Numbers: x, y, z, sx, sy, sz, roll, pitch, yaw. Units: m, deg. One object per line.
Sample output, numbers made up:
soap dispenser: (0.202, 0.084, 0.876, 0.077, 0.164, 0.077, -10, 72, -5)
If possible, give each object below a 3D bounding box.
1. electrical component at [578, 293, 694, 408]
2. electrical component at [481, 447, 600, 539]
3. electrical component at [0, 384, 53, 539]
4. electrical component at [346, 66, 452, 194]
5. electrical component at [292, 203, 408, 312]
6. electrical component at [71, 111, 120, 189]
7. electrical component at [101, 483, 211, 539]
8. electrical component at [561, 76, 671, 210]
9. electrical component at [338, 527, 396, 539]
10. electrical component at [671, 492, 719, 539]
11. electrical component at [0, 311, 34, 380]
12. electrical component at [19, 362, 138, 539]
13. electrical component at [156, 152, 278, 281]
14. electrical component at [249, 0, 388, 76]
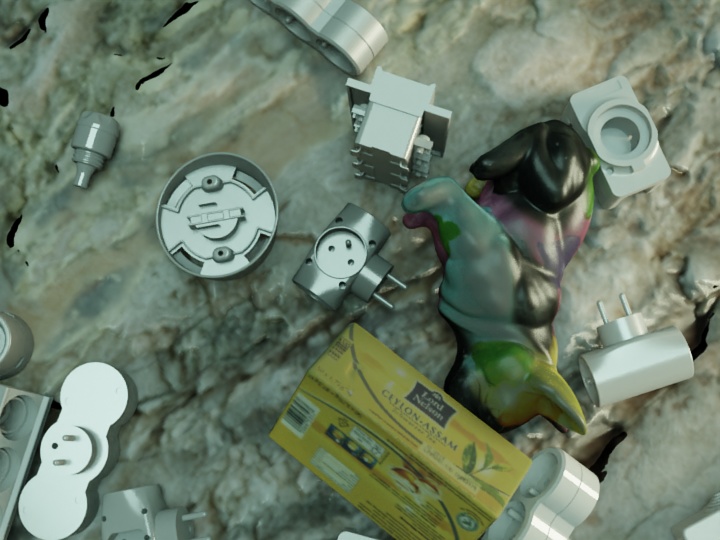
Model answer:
electrical component: (0.209, 0.058, 0.839, 0.077, 0.043, 0.079, -18, 80, -2)
electrical component: (0.137, 0.210, 0.813, 0.074, 0.052, 0.138, 37, 83, -18)
electrical component: (-0.293, 0.146, 0.821, 0.063, 0.079, 0.121, 11, 80, 33)
electrical component: (0.026, -0.103, 0.830, 0.079, 0.121, 0.063, 19, 84, 4)
electrical component: (0.000, 0.000, 0.852, 0.079, 0.044, 0.077, 35, 83, 7)
electrical component: (-0.220, -0.097, 0.878, 0.035, 0.035, 0.061, 15, 84, 4)
electrical component: (-0.152, 0.202, 0.820, 0.079, 0.043, 0.077, -12, 80, 10)
electrical component: (0.204, -0.102, 0.859, 0.050, 0.055, 0.089, -23, 81, -3)
electrical component: (-0.002, 0.244, 0.806, 0.050, 0.055, 0.089, 14, 81, 3)
electrical component: (0.295, 0.213, 0.809, 0.100, 0.048, 0.099, -27, 81, -3)
electrical component: (-0.292, 0.058, 0.848, 0.055, 0.047, 0.055, 0, 81, 1)
electrical component: (-0.218, 0.137, 0.819, 0.052, 0.073, 0.138, 19, 82, 4)
electrical component: (-0.111, -0.040, 0.851, 0.099, 0.064, 0.099, 0, 80, 1)
electrical component: (-0.032, -0.230, 0.887, 0.138, 0.052, 0.073, 38, 83, 7)
